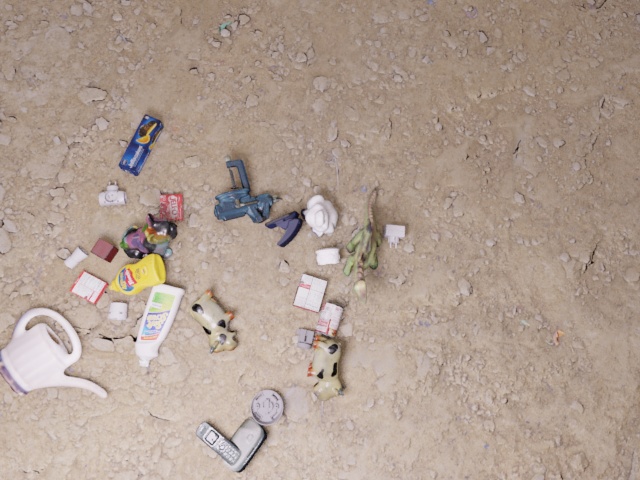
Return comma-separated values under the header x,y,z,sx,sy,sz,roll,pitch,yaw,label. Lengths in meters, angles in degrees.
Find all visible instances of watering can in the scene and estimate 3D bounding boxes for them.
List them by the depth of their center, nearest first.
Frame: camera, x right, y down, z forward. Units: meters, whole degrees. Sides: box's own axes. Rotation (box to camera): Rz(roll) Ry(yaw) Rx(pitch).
x,y,z,sx,sy,sz,roll,pitch,yaw,label
-0.798,0.371,1.509,0.226,0.103,0.349,-35,83,-12,watering can

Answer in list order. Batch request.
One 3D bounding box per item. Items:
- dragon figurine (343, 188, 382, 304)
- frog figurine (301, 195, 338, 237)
x,y,z,sx,sy,sz,roll,pitch,yaw,label
0.154,-0.001,1.658,0.122,0.240,0.414,8,79,-1,dragon figurine
0.005,-0.085,1.694,0.123,0.158,0.138,-13,80,-11,frog figurine
